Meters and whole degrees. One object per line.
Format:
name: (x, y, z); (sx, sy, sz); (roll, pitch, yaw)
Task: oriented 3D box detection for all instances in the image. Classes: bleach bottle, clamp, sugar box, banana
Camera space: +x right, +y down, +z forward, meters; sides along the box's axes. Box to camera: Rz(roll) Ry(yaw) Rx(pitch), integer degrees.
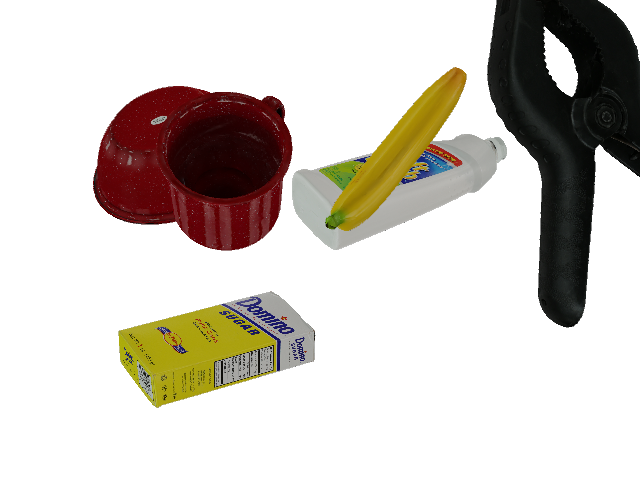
bleach bottle: (0.099, -0.072, 1.212); (0.250, 0.068, 0.103); (-21, 43, -23)
clamp: (0.123, -0.047, 0.512); (0.120, 0.171, 0.039); (-36, 6, -24)
sugar box: (-0.103, 0.105, 1.070); (0.176, 0.048, 0.093); (-16, 33, -26)
banana: (0.069, -0.075, 0.984); (0.037, 0.197, 0.070); (40, -13, -6)

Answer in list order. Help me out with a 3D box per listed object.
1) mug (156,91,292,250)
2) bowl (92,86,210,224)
mug: (-0.062, -0.054, 0.768); (0.093, 0.117, 0.081); (27, -27, 11)
bowl: (-0.135, -0.088, 0.951); (0.162, 0.162, 0.055); (0, -44, 18)
